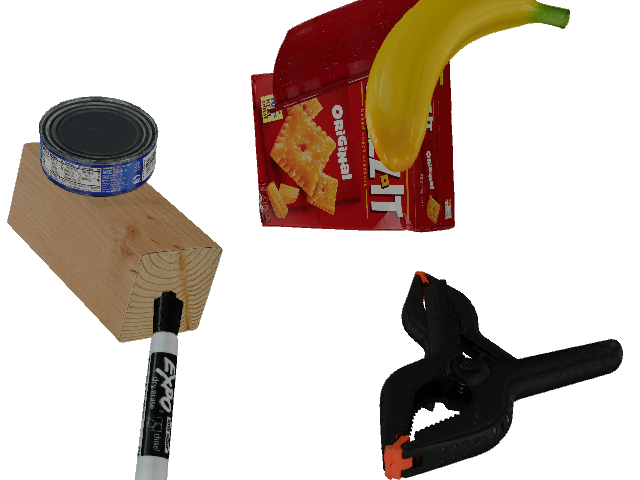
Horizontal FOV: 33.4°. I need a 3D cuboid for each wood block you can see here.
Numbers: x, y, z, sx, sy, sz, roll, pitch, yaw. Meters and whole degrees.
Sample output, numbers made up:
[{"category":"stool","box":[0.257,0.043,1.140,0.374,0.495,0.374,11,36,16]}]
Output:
[{"category":"wood block","box":[-0.194,-0.006,0.984,0.090,0.091,0.206,-6,34,-45]}]

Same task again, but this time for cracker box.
[{"category":"cracker box","box":[0.028,-0.093,1.071,0.214,0.164,0.071,3,8,44]}]

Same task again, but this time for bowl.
[{"category":"bowl","box":[0.027,-0.148,0.808,0.162,0.055,0.162,-20,7,2]}]

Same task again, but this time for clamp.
[{"category":"clamp","box":[0.142,0.099,1.089,0.120,0.171,0.039,1,-44,-15]},{"category":"clamp","box":[0.100,0.099,0.781,0.165,0.036,0.209,24,40,36]}]

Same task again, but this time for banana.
[{"category":"banana","box":[0.072,-0.108,0.607,0.070,0.037,0.197,30,50,22]}]

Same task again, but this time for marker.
[{"category":"marker","box":[-0.097,0.088,0.650,0.020,0.121,0.020,2,-25,1]}]

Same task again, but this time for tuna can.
[{"category":"tuna can","box":[-0.164,-0.069,0.789,0.086,0.034,0.086,7,39,-6]}]
